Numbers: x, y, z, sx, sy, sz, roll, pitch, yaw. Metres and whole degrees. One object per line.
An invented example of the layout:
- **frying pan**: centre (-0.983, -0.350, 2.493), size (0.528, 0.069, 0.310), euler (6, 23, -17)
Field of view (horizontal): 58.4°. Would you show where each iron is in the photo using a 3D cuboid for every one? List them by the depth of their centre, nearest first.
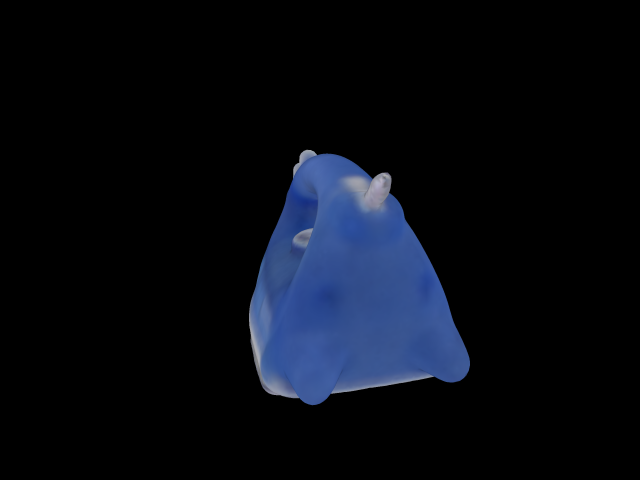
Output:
- **iron**: centre (0.004, 0.001, 0.400), size (0.119, 0.141, 0.257), euler (-5, 19, -14)
